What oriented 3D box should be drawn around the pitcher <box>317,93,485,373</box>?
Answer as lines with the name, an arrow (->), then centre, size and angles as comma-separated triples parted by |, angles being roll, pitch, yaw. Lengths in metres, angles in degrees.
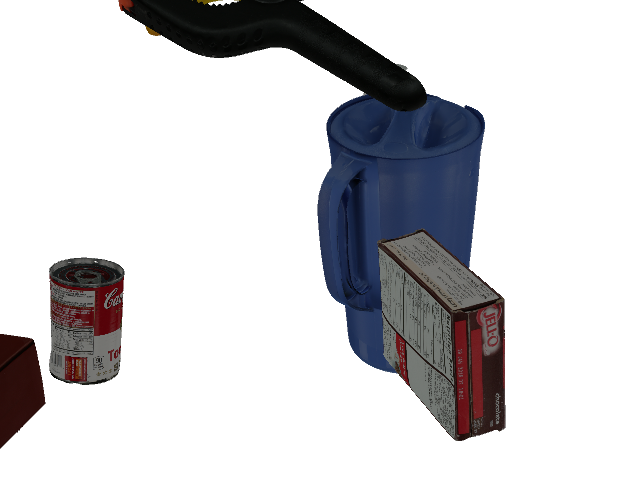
pitcher -> 0.068, 0.001, 0.951 | 0.149, 0.243, 0.145 | -5, 32, -4

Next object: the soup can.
soup can -> -0.219, 0.075, 0.996 | 0.068, 0.102, 0.068 | 5, 18, -2

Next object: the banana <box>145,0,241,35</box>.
banana -> -0.102, -0.232, 1.003 | 0.197, 0.070, 0.037 | -22, -28, -47

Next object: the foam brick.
foam brick -> -0.224, 0.101, 0.691 | 0.053, 0.051, 0.078 | 6, 29, 22

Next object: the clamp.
clamp -> -0.026, -0.145, 0.674 | 0.210, 0.164, 0.036 | -2, -35, 0

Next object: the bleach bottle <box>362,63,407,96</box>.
bleach bottle -> 0.065, -0.065, 1.161 | 0.068, 0.251, 0.103 | -3, 23, -29

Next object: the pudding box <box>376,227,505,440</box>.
pudding box -> 0.073, 0.055, 0.659 | 0.039, 0.090, 0.114 | -13, 26, -18
